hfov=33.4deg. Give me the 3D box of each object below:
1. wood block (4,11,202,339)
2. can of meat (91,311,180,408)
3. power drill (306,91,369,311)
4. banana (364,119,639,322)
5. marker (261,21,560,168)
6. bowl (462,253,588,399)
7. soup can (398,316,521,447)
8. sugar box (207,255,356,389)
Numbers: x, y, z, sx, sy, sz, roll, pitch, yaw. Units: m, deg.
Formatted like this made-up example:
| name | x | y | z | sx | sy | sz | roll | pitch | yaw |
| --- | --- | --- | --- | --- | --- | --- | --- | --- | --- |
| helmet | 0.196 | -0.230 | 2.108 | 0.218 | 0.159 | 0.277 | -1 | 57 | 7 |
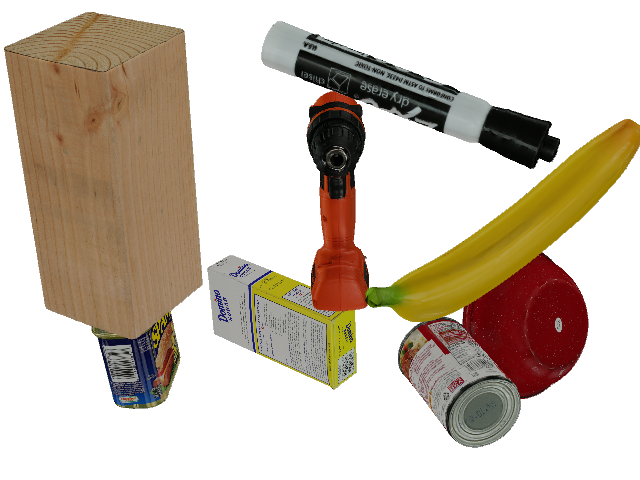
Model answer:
| name | x | y | z | sx | sy | sz | roll | pitch | yaw |
| --- | --- | --- | --- | --- | --- | --- | --- | --- | --- |
| wood block | -0.151 | -0.046 | 0.767 | 0.090 | 0.206 | 0.090 | 16 | 34 | 26 |
| can of meat | -0.170 | 0.098 | 1.005 | 0.057 | 0.084 | 0.102 | -4 | 25 | 8 |
| power drill | 0.017 | -0.034 | 0.984 | 0.057 | 0.188 | 0.184 | 1 | 20 | 2 |
| banana | 0.118 | -0.003 | 0.664 | 0.198 | 0.037 | 0.069 | -35 | -15 | -3 |
| marker | 0.034 | -0.056 | 0.413 | 0.121 | 0.020 | 0.020 | 23 | 6 | 14 |
| bowl | 0.225 | 0.086 | 1.101 | 0.161 | 0.162 | 0.055 | 0 | -1 | -34 |
| soup can | 0.116 | 0.117 | 0.895 | 0.068 | 0.068 | 0.102 | 0 | 24 | -21 |
| sugar box | -0.042 | 0.086 | 1.156 | 0.176 | 0.093 | 0.048 | 23 | 38 | 35 |
